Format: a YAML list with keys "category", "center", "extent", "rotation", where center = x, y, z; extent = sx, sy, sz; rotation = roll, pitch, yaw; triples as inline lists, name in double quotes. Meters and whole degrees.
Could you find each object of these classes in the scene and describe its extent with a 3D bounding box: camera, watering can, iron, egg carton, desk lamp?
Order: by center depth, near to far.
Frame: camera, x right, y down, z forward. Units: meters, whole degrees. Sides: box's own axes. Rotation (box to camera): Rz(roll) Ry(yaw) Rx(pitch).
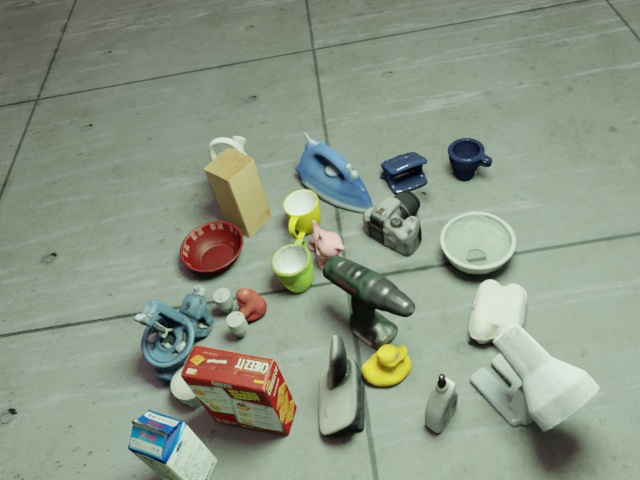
- category: "desk lamp"
  center: [0.372, 0.253, 1.020]
  extent: [0.118, 0.214, 0.202]
  rotation: [-33, 52, -16]
- category: "egg carton"
  center: [0.371, 0.153, 1.198]
  extent: [0.107, 0.069, 0.150]
  rotation: [9, 53, 18]
- category: "camera"
  center: [0.193, -0.058, 1.385]
  extent: [0.142, 0.101, 0.137]
  rotation: [31, 62, 31]
- category: "iron"
  center: [0.044, -0.179, 1.486]
  extent: [0.119, 0.142, 0.257]
  rotation: [-39, 55, -20]
- category: "watering can"
  center: [-0.236, -0.202, 1.523]
  extent: [0.101, 0.194, 0.172]
  rotation: [-13, 50, 0]

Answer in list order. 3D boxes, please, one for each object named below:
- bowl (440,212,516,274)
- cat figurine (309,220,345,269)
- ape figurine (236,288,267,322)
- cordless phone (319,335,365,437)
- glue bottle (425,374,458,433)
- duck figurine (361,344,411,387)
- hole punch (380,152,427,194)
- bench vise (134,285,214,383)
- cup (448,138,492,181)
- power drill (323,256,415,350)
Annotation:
- category: "bowl"
  center: [0.358, 0.020, 1.307]
  extent: [0.167, 0.075, 0.167]
  rotation: [-5, 50, 6]
- category: "cat figurine"
  center: [0.012, 0.005, 1.355]
  extent: [0.067, 0.118, 0.127]
  rotation: [-25, 51, -10]
- category: "ape figurine"
  center: [-0.163, 0.139, 1.294]
  extent: [0.076, 0.092, 0.078]
  rotation: [9, 53, 18]
- category: "cordless phone"
  center: [0.032, 0.276, 1.083]
  extent: [0.094, 0.185, 0.147]
  rotation: [-7, 50, 5]
- category: "glue bottle"
  center: [0.223, 0.287, 1.046]
  extent: [0.037, 0.173, 0.078]
  rotation: [28, 61, 29]
- category: "duck figurine"
  center: [0.133, 0.245, 1.155]
  extent: [0.104, 0.086, 0.077]
  rotation: [-18, 50, -5]
- category: "hole punch"
  center: [0.216, -0.190, 1.496]
  extent: [0.109, 0.091, 0.101]
  rotation: [-21, 50, -6]
- category: "bench vise"
  center: [-0.320, 0.170, 1.214]
  extent: [0.121, 0.220, 0.207]
  rotation: [-2, 51, 9]
- category: "cup"
  center: [0.385, -0.195, 1.466]
  extent: [0.117, 0.095, 0.092]
  rotation: [27, 60, 29]
- category: "power drill"
  center: [0.105, 0.132, 1.174]
  extent: [0.228, 0.209, 0.076]
  rotation: [34, 64, 32]
